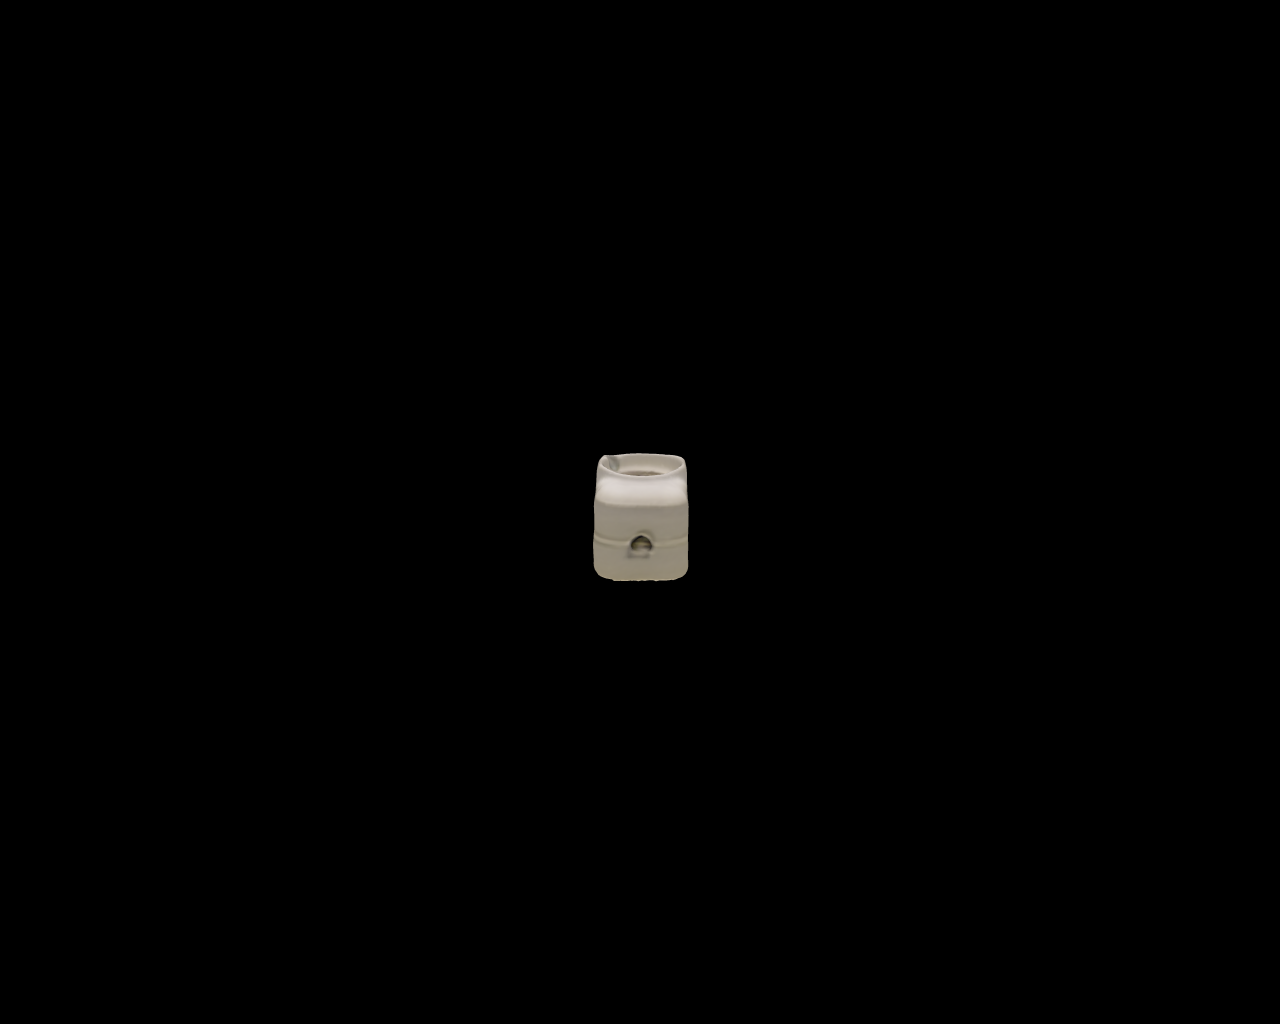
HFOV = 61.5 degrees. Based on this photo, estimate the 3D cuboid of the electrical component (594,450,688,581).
[{"bbox_3d":[0.001,-0.003,0.650,0.054,0.059,0.095,0,17,0],"label":"electrical component"}]
